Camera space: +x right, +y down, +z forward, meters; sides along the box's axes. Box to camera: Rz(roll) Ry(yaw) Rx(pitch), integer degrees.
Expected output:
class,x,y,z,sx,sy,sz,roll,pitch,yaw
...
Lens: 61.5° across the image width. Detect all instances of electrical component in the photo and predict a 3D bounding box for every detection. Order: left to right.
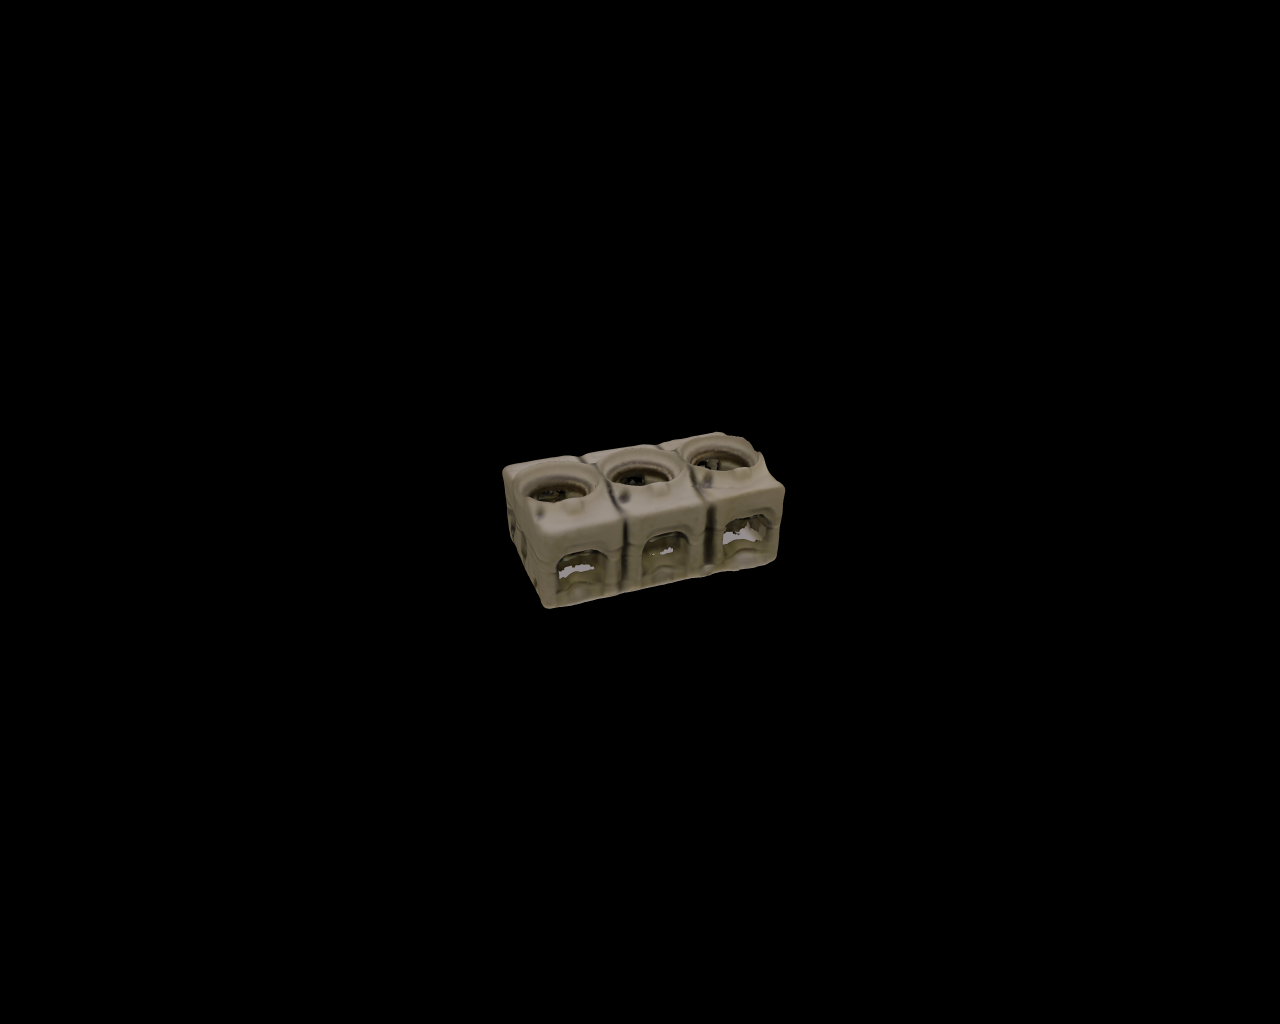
class,x,y,z,sx,sy,sz,roll,pitch,yaw
electrical component,0.001,-0.003,0.650,0.150,0.061,0.090,-11,32,-18
